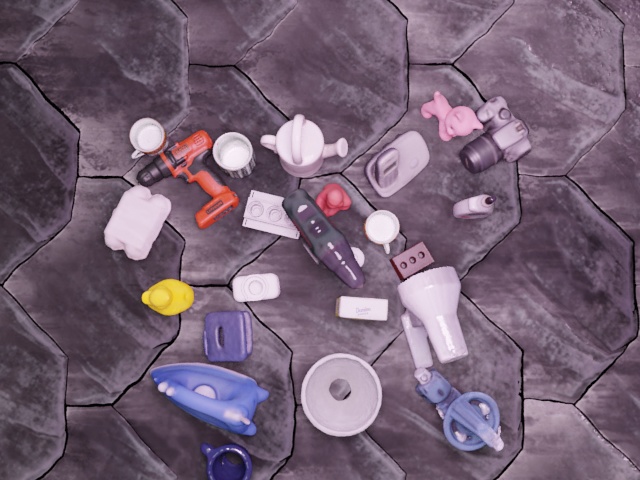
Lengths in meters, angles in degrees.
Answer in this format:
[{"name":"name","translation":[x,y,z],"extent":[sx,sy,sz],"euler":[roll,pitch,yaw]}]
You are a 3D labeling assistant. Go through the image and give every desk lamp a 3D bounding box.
[{"name":"desk lamp","translation":[0.230,0.160,1.142],"extent":[0.118,0.213,0.203],"euler":[-17,85,-2]}]

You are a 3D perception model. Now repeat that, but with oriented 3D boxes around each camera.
[{"name":"camera","translation":[0.365,-0.218,1.232],"extent":[0.137,0.101,0.143],"euler":[-33,86,-3]}]

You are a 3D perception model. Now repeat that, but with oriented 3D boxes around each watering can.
[{"name":"watering can","translation":[-0.033,-0.199,1.180],"extent":[0.173,0.194,0.101],"euler":[-15,85,-1]}]

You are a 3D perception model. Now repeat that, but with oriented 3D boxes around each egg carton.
[{"name":"egg carton","translation":[-0.390,-0.038,1.226],"extent":[0.107,0.069,0.150],"euler":[25,85,2]}]

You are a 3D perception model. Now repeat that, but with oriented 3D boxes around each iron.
[{"name":"iron","translation":[-0.242,0.318,1.161],"extent":[0.258,0.141,0.119],"euler":[18,85,1]}]

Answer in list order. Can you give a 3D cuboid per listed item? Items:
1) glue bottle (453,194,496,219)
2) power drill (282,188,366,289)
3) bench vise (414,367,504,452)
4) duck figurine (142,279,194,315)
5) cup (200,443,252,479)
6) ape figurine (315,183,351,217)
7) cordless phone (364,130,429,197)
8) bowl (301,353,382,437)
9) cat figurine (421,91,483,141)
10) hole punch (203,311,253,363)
[{"name":"glue bottle","translation":[0.330,-0.072,1.183],"extent":[0.078,0.173,0.037],"euler":[-4,85,0]},{"name":"power drill","translation":[0.011,0.004,1.156],"extent":[0.075,0.208,0.229],"euler":[-38,86,-3]},{"name":"bench vise","translation":[0.269,0.344,1.124],"extent":[0.207,0.219,0.121],"euler":[25,85,2]},{"name":"duck figurine","translation":[-0.322,0.121,1.205],"extent":[0.104,0.086,0.077],"euler":[-1,85,0]},{"name":"cup","translation":[-0.191,0.449,1.174],"extent":[0.117,0.095,0.092],"euler":[36,86,3]},{"name":"ape figurine","translation":[0.029,-0.087,1.223],"extent":[0.078,0.092,0.076],"euler":[12,85,1]},{"name":"cordless phone","translation":[0.164,-0.170,1.184],"extent":[0.147,0.185,0.094],"euler":[-42,86,-3]},{"name":"bowl","translation":[0.044,0.318,1.197],"extent":[0.167,0.074,0.167],"euler":[0,85,0]},{"name":"cat figurine","translation":[0.284,-0.267,1.227],"extent":[0.067,0.117,0.128],"euler":[-40,86,-3]},{"name":"hole punch","translation":[-0.195,0.203,1.197],"extent":[0.101,0.091,0.109],"euler":[-5,85,-1]}]
